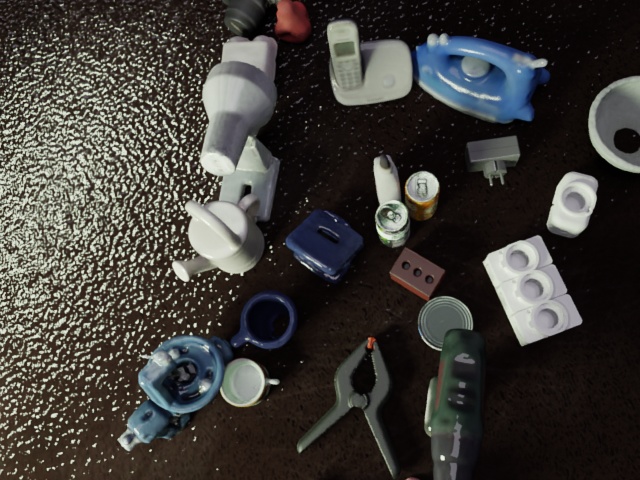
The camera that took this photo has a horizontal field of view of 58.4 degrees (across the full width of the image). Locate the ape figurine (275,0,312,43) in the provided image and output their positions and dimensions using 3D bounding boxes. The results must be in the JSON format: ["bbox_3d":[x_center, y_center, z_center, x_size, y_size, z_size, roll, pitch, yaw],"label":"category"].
[{"bbox_3d":[-0.055,-0.419,1.078,0.078,0.092,0.076,-37,73,-2],"label":"ape figurine"}]

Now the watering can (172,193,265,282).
[{"bbox_3d":[-0.164,-0.006,0.930,0.100,0.194,0.173,17,78,12],"label":"watering can"}]

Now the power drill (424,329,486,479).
[{"bbox_3d":[0.190,0.245,0.805,0.075,0.208,0.230,6,76,10],"label":"power drill"}]

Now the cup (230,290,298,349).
[{"bbox_3d":[-0.084,0.142,0.931,0.118,0.095,0.091,-34,73,-2],"label":"cup"}]

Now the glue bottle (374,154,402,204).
[{"bbox_3d":[0.107,-0.102,0.928,0.037,0.173,0.078,-15,73,5],"label":"glue bottle"}]

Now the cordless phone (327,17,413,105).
[{"bbox_3d":[0.084,-0.315,0.981,0.147,0.185,0.094,-9,74,6],"label":"cordless phone"}]

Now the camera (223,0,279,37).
[{"bbox_3d":[-0.147,-0.474,1.101,0.143,0.101,0.137,22,79,13],"label":"camera"}]

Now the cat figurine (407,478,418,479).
[{"bbox_3d":[0.149,0.388,0.820,0.127,0.118,0.067,11,77,11],"label":"cat figurine"}]

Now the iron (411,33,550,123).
[{"bbox_3d":[0.258,-0.299,0.975,0.257,0.141,0.119,22,79,13],"label":"iron"}]

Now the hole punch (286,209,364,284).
[{"bbox_3d":[0.009,0.003,0.957,0.108,0.091,0.101,33,82,15],"label":"hole punch"}]

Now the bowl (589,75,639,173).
[{"bbox_3d":[0.519,-0.179,0.940,0.167,0.075,0.167,-2,75,8],"label":"bowl"}]

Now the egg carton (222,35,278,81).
[{"bbox_3d":[-0.134,-0.312,1.072,0.107,0.069,0.150,0,75,8],"label":"egg carton"}]

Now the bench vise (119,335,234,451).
[{"bbox_3d":[-0.225,0.234,0.862,0.121,0.220,0.207,20,79,13],"label":"bench vise"}]

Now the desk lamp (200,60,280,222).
[{"bbox_3d":[-0.133,-0.159,0.956,0.117,0.214,0.203,5,76,10],"label":"desk lamp"}]
